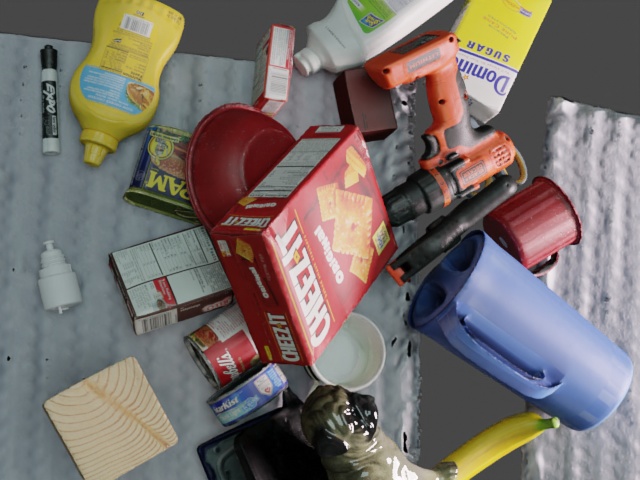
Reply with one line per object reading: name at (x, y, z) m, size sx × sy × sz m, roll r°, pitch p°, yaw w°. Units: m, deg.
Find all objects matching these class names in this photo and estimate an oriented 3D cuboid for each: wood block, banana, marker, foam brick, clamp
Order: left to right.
marker at (-0.293, -0.153, 1.159) m, size 0.020 × 0.020 × 0.121 m, roll -1°, pitch 82°, yaw -15°
wood block at (-0.208, 0.175, 1.033) m, size 0.090 × 0.206 × 0.091 m, roll -28°, pitch 89°, yaw -18°
foam brick at (0.052, -0.156, 1.234) m, size 0.053 × 0.051 × 0.078 m, roll -8°, pitch 84°, yaw -15°
clamp at (0.140, -0.008, 1.202) m, size 0.171 × 0.120 × 0.039 m, roll -36°, pitch 83°, yaw -12°
banana at (0.173, 0.244, 1.193) m, size 0.198 × 0.069 × 0.037 m, roll -34°, pitch 83°, yaw 0°

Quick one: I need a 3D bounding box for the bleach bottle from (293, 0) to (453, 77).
bleach bottle at (0.069, -0.279, 1.250) m, size 0.250 × 0.068 × 0.103 m, roll -38°, pitch 71°, yaw -12°

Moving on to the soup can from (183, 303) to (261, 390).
soup can at (-0.086, 0.105, 1.148) m, size 0.102 × 0.069 × 0.068 m, roll -33°, pitch 91°, yaw -17°

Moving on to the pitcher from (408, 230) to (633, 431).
pitcher at (0.227, 0.114, 1.193) m, size 0.242 × 0.145 × 0.149 m, roll 36°, pitch 71°, yaw -10°

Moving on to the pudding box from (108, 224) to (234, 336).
pudding box at (-0.159, 0.041, 1.139) m, size 0.113 × 0.039 × 0.090 m, roll -17°, pitch 60°, yaw -18°

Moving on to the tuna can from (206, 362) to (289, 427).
tuna can at (-0.076, 0.162, 1.133) m, size 0.086 × 0.086 × 0.034 m, roll -34°, pitch 92°, yaw -17°

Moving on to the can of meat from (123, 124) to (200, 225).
can of meat at (-0.153, -0.071, 1.165) m, size 0.102 × 0.057 × 0.084 m, roll 18°, pitch 74°, yaw -12°

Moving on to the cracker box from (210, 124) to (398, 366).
cracker box at (-0.007, 0.001, 1.104) m, size 0.213 × 0.072 × 0.164 m, roll -51°, pitch 131°, yaw -44°

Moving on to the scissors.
scissors at (0.164, -0.129, 1.277) m, size 0.201 × 0.016 × 0.096 m, roll 44°, pitch 73°, yaw -4°

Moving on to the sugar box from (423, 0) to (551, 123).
sugar box at (0.202, -0.238, 1.281) m, size 0.093 × 0.048 × 0.176 m, roll 30°, pitch 68°, yaw -9°

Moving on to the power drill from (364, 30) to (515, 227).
power drill at (0.117, -0.125, 1.196) m, size 0.184 × 0.057 × 0.187 m, roll -30°, pitch 114°, yaw -16°

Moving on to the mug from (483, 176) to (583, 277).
mug at (0.248, -0.006, 1.250) m, size 0.081 × 0.093 × 0.117 m, roll -30°, pitch 125°, yaw -12°

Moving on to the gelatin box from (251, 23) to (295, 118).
gelatin box at (-0.053, -0.189, 1.200) m, size 0.030 × 0.073 × 0.089 m, roll 9°, pitch 78°, yaw -15°

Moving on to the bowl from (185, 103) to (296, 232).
bowl at (-0.066, -0.071, 1.151) m, size 0.161 × 0.055 × 0.162 m, roll 4°, pitch 84°, yaw -44°

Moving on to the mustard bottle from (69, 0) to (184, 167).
mustard bottle at (-0.219, -0.171, 1.161) m, size 0.096 × 0.058 × 0.191 m, roll 18°, pitch 77°, yaw -11°
